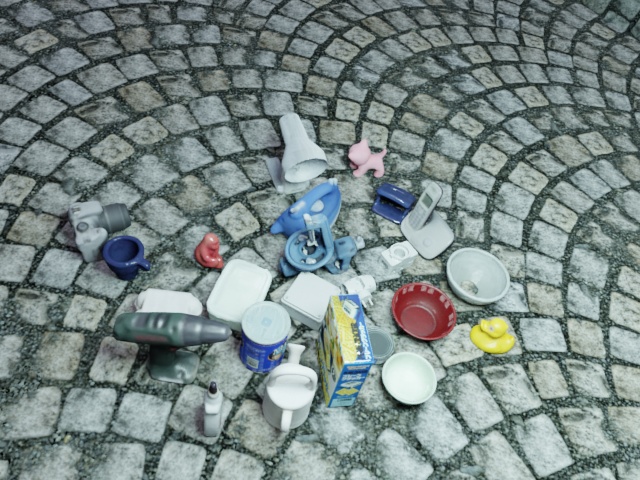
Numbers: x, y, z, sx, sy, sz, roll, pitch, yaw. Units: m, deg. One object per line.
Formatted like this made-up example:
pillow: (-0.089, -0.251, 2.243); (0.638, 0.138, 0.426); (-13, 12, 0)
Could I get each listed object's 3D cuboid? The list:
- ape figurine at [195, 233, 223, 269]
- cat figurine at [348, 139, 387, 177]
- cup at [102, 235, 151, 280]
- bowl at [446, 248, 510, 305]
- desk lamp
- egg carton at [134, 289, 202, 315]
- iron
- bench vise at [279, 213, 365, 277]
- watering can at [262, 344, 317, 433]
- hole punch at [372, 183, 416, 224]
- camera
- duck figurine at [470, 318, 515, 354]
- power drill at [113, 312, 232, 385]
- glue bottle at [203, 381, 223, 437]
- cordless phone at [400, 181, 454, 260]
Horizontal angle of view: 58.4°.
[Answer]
ape figurine: (-0.268, 0.020, 1.400); (0.076, 0.092, 0.078); (16, 51, 2)
cat figurine: (0.135, -0.244, 1.674); (0.128, 0.118, 0.067); (-4, 53, -14)
cup: (-0.441, 0.056, 1.335); (0.117, 0.095, 0.092); (26, 52, 10)
bowl: (0.397, 0.106, 1.476); (0.167, 0.075, 0.167); (6, 51, -7)
desk lamp: (-0.071, -0.221, 1.553); (0.118, 0.213, 0.203); (-13, 55, -20)
egg carton: (-0.343, 0.166, 1.283); (0.150, 0.069, 0.107); (6, 51, -6)
iron: (-0.012, -0.094, 1.510); (0.118, 0.141, 0.259); (34, 53, 16)
bench vise: (0.006, -0.004, 1.391); (0.208, 0.220, 0.121); (-24, 60, -27)
watering can: (-0.061, 0.294, 1.157); (0.101, 0.194, 0.172); (-9, 54, -17)
hole punch: (0.209, -0.118, 1.606); (0.108, 0.091, 0.101); (27, 52, 11)
camera: (-0.530, -0.040, 1.389); (0.137, 0.101, 0.143); (-17, 57, -23)
duck figurine: (0.424, 0.224, 1.380); (0.104, 0.086, 0.077); (19, 51, 4)
power drill: (-0.295, 0.213, 1.165); (0.229, 0.208, 0.075); (9, 51, -4)
glue bottle: (-0.209, 0.320, 1.120); (0.037, 0.173, 0.078); (2, 51, -9)
cordless phone: (0.298, -0.052, 1.510); (0.094, 0.185, 0.147); (-24, 60, -27)
